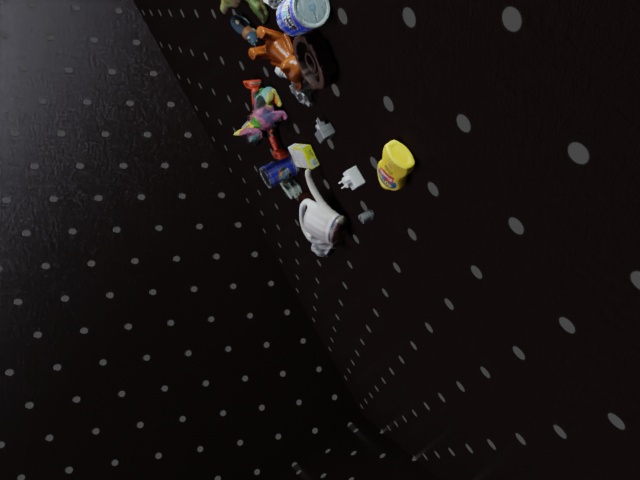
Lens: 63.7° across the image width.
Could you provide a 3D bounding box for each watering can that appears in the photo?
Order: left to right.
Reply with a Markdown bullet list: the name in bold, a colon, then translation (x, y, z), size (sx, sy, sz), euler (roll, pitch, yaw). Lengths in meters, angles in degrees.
- **watering can**: translation (0.006, -0.104, 2.059), size (0.226, 0.339, 0.106), euler (29, 46, 27)

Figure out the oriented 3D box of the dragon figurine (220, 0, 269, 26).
- **dragon figurine**: translation (-0.267, -0.815, 1.734), size (0.123, 0.243, 0.406), euler (-39, -4, -10)

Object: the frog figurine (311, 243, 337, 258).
- **frog figurine**: translation (0.004, -0.008, 2.243), size (0.160, 0.137, 0.123), euler (37, 8, 12)
